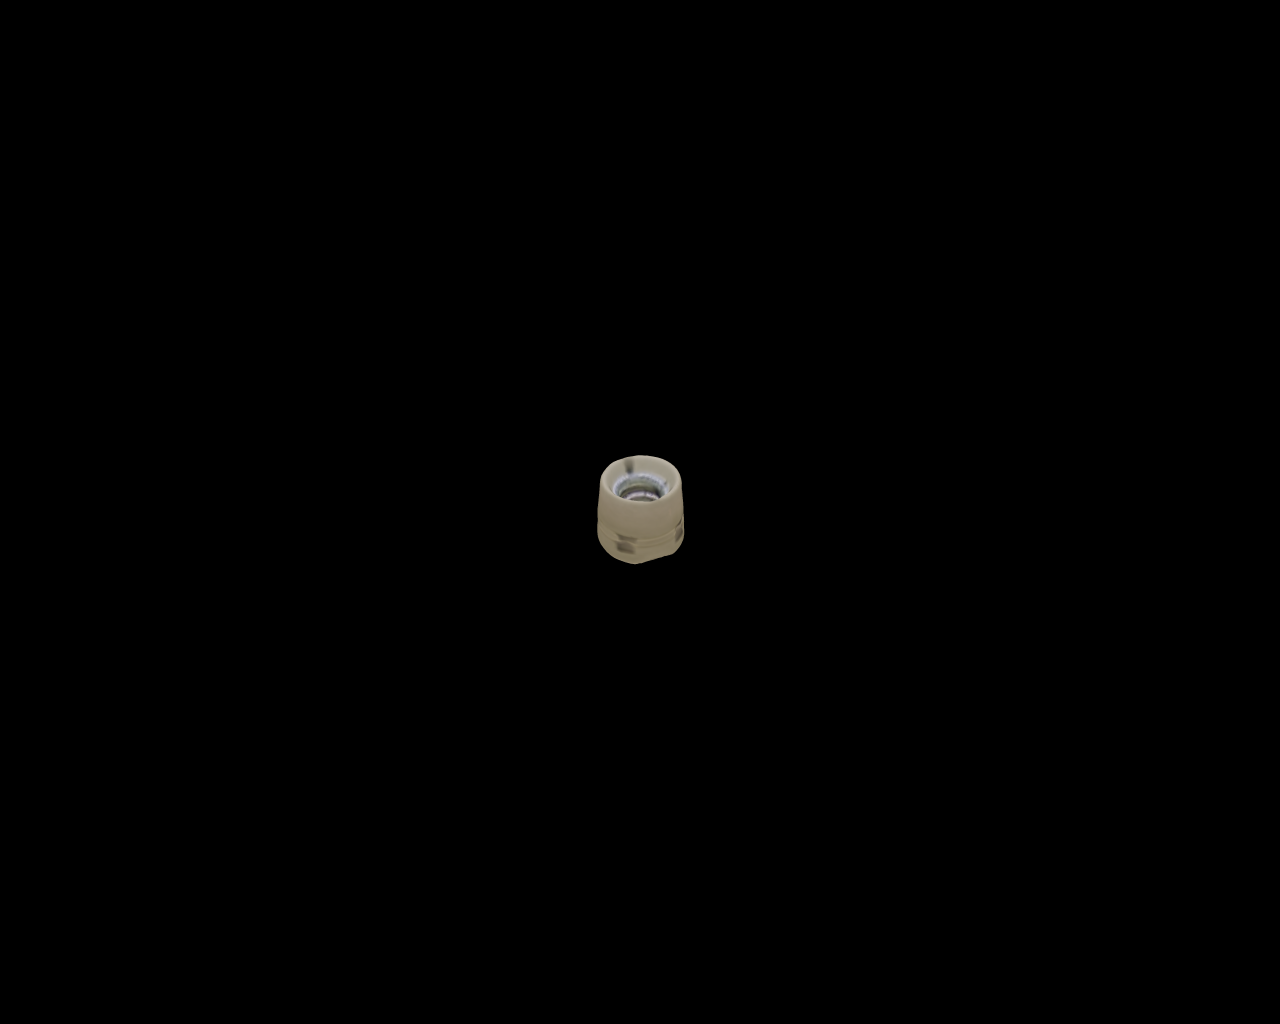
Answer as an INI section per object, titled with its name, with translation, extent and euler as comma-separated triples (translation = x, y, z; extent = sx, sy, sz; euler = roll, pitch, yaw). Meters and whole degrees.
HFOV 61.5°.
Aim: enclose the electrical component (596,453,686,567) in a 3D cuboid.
[electrical component]
translation = 0.001, -0.003, 0.650
extent = 0.055, 0.047, 0.055
euler = 0, 40, 0
